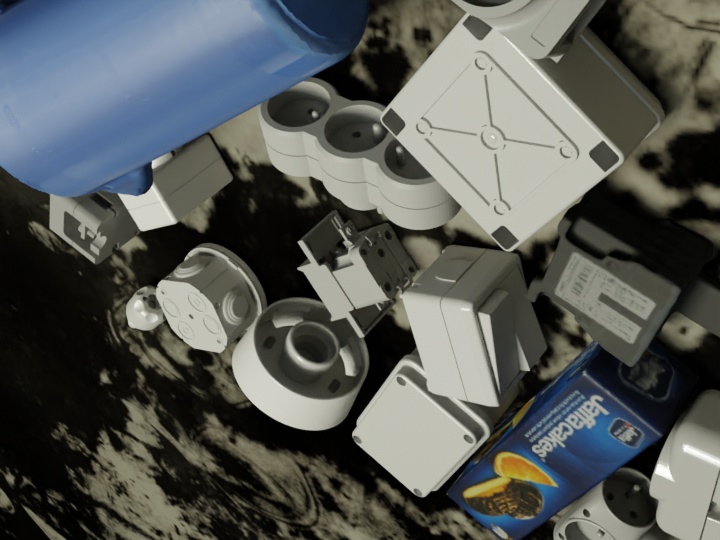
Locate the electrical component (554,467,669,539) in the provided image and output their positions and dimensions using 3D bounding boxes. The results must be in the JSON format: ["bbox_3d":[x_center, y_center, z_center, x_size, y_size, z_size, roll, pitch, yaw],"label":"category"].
[{"bbox_3d":[0.181,0.180,0.726,0.079,0.044,0.077,38,142,10],"label":"electrical component"}]

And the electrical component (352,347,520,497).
[{"bbox_3d":[0.051,0.102,0.767,0.078,0.057,0.113,40,142,8],"label":"electrical component"}]

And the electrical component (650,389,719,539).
[{"bbox_3d":[0.211,0.120,0.636,0.059,0.054,0.095,23,137,27],"label":"electrical component"}]

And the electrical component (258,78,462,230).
[{"bbox_3d":[0.002,-0.062,0.670,0.138,0.052,0.073,26,151,24],"label":"electrical component"}]

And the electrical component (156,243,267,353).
[{"bbox_3d":[-0.119,0.023,0.860,0.080,0.051,0.080,25,137,25],"label":"electrical component"}]

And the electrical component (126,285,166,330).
[{"bbox_3d":[-0.192,0.037,0.955,0.035,0.035,0.061,49,145,-4],"label":"electrical component"}]

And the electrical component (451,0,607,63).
[{"bbox_3d":[0.043,-0.190,0.473,0.186,0.060,0.105,40,112,8],"label":"electrical component"}]

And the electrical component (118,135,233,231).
[{"bbox_3d":[-0.144,-0.079,0.780,0.047,0.066,0.076,-8,117,47],"label":"electrical component"}]

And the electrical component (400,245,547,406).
[{"bbox_3d":[0.077,0.041,0.683,0.061,0.062,0.096,8,129,39],"label":"electrical component"}]

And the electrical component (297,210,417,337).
[{"bbox_3d":[0.000,0.000,0.735,0.064,0.042,0.081,-17,112,47],"label":"electrical component"}]

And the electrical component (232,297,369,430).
[{"bbox_3d":[-0.044,0.071,0.798,0.099,0.099,0.064,40,136,8],"label":"electrical component"}]

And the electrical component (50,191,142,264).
[{"bbox_3d":[-0.190,-0.057,0.823,0.056,0.089,0.050,36,141,13],"label":"electrical component"}]

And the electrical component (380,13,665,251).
[{"bbox_3d":[0.083,-0.082,0.571,0.108,0.056,0.109,46,142,0],"label":"electrical component"}]
